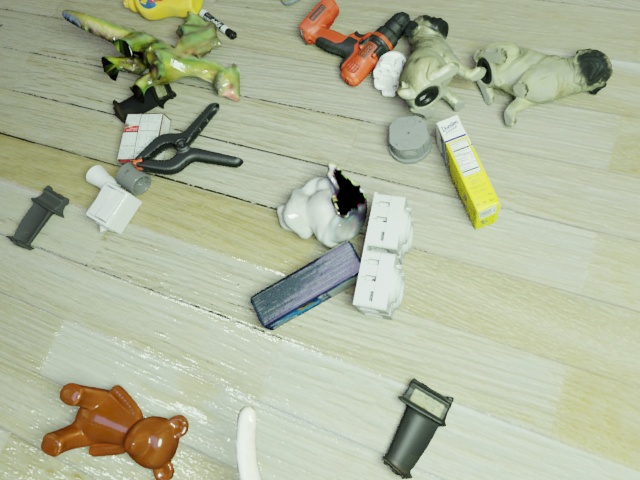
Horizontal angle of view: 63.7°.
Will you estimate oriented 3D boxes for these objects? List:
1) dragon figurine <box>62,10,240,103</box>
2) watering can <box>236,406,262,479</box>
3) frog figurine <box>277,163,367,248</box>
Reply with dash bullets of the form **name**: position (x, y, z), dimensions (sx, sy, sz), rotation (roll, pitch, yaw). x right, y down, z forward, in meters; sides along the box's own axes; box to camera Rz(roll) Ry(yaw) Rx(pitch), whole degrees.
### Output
- **dragon figurine**: position (-0.334, -0.423, 1.111), dimensions (0.247, 0.413, 0.119), rotation (-39, -16, -34)
- **watering can**: position (-0.099, 0.415, 0.705), dimensions (0.104, 0.352, 0.221), rotation (8, -18, 35)
- **frog figurine**: position (0.003, -0.046, 0.923), dimensions (0.123, 0.139, 0.157), rotation (-2, -26, -45)
